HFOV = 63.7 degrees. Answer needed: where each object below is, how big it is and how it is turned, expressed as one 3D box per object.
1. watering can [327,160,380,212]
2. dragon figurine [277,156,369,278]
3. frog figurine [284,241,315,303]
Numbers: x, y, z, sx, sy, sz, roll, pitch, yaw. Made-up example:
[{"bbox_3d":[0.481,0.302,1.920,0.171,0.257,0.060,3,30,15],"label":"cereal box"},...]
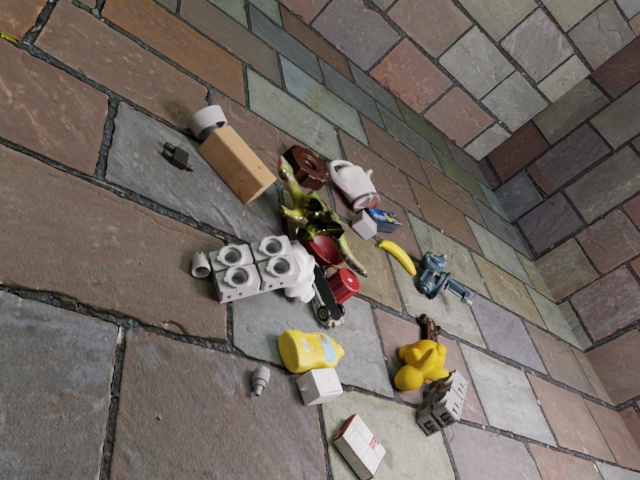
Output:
[{"bbox_3d":[0.156,-0.212,1.980,0.348,0.102,0.227,-2,57,-54],"label":"watering can"},{"bbox_3d":[0.005,-0.076,1.510,0.407,0.121,0.247,48,20,-14],"label":"dragon figurine"},{"bbox_3d":[-0.074,0.087,1.297,0.138,0.121,0.161,-21,79,-26],"label":"frog figurine"}]
